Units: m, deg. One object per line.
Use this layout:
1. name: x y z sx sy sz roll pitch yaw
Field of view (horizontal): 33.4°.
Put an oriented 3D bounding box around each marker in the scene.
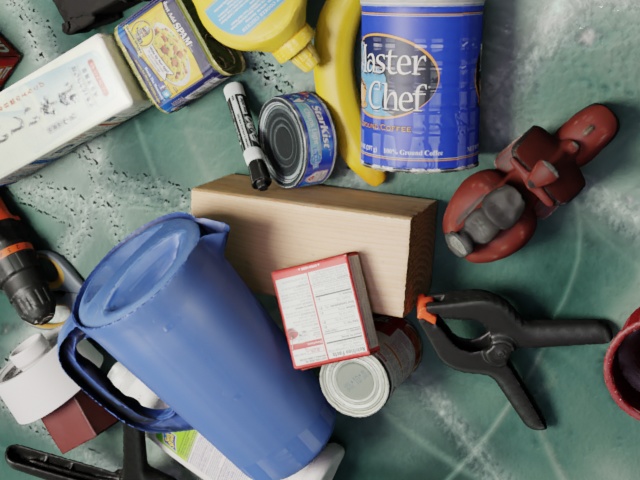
1. marker: -0.066 -0.094 0.976 0.020 0.020 0.121 -35 55 25

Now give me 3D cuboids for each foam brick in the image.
1. foam brick: -0.244 0.180 1.119 0.053 0.078 0.051 -28 90 25

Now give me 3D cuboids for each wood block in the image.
1. wood block: -0.006 0.001 0.973 0.206 0.090 0.091 8 106 20

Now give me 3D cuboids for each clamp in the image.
1. clamp: -0.193 0.244 1.087 0.165 0.036 0.209 -30 120 25
2. clamp: 0.158 0.101 0.941 0.171 0.039 0.120 19 108 -4

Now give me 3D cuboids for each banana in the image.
1. banana: 0.027 -0.146 0.951 0.070 0.037 0.198 7 106 21

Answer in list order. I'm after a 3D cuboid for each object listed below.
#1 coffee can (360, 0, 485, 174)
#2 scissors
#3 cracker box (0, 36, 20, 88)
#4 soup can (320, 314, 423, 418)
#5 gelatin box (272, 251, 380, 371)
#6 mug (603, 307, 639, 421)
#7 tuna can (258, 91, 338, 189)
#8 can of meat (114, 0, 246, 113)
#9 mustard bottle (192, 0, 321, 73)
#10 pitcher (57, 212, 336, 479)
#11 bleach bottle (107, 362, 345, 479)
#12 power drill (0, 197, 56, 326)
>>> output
1. coffee can: 0.085 -0.134 0.896 0.103 0.102 0.140 5 105 20
2. scissors: -0.236 0.047 1.116 0.202 0.016 0.096 -11 98 23
3. cracker box: -0.434 -0.165 1.112 0.164 0.072 0.214 45 114 6
4. soup can: 0.048 0.113 0.972 0.069 0.102 0.068 6 105 21
5. gelatin box: 0.005 0.061 0.910 0.073 0.030 0.089 -15 88 24
6. mug: 0.287 0.085 0.881 0.093 0.081 0.117 2 104 21
7. tuna can: -0.022 -0.090 0.964 0.086 0.033 0.086 27 123 51
8. can of meat: -0.132 -0.180 0.996 0.084 0.057 0.102 -28 91 27
9. mustard bottle: -0.067 -0.219 0.900 0.096 0.058 0.191 -40 105 8
10. pitcher: -0.100 0.108 0.938 0.149 0.144 0.242 -8 130 43
11. bleach bottle: -0.106 0.190 1.076 0.251 0.068 0.103 30 112 15
12. power drill: -0.377 0.047 1.136 0.188 0.057 0.184 -38 75 21
